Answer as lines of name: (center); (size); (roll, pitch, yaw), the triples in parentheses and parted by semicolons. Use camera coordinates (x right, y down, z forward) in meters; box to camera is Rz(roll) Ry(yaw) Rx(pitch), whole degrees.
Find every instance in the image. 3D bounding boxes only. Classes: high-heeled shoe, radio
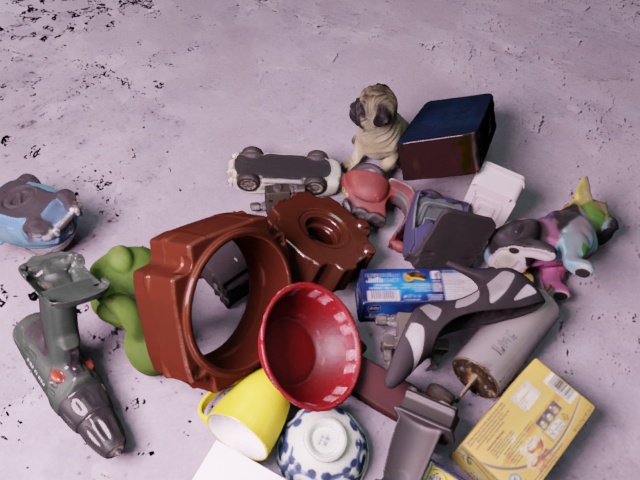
high-heeled shoe: (0.194, 0.124, 0.711); (0.145, 0.086, 0.249); (28, 60, 17)
radio: (0.227, -0.183, 0.934); (0.131, 0.073, 0.230); (-2, 30, 26)

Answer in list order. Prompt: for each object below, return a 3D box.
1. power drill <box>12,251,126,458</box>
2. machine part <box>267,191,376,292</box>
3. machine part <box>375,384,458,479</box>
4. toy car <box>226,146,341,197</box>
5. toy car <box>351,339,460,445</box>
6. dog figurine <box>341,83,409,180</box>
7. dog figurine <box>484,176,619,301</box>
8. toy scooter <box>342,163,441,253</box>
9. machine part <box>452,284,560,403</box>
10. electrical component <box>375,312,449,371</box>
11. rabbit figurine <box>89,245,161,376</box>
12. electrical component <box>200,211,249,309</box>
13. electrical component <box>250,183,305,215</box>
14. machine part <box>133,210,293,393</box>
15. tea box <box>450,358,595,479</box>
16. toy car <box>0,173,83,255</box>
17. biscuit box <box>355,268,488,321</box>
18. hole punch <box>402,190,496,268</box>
power drill: (-0.304, 0.131, 0.664); (0.232, 0.207, 0.086); (34, 40, 31)
machine part: (-0.002, -0.003, 0.828); (0.179, 0.056, 0.179); (17, 39, -14)
machine part: (0.114, 0.247, 0.645); (0.084, 0.039, 0.139); (26, 55, 14)
toy car: (-0.064, -0.118, 0.943); (0.202, 0.056, 0.073); (3, 61, -1)
toy car: (0.087, 0.205, 0.726); (0.202, 0.053, 0.089); (27, 65, 17)
dog figurine: (0.117, -0.210, 0.939); (0.121, 0.190, 0.172); (18, 54, 8)
dog figurine: (0.382, -0.019, 0.879); (0.192, 0.108, 0.219); (21, 51, 14)
toy scooter: (0.111, -0.048, 0.897); (0.184, 0.075, 0.135); (21, 59, 6)
machine part: (0.268, 0.142, 0.769); (0.079, 0.079, 0.243); (40, 61, 22)
electrical component: (0.132, 0.147, 0.776); (0.102, 0.045, 0.078); (0, 46, -5)
rabbit figurine: (-0.237, 0.097, 0.735); (0.121, 0.159, 0.170); (-17, 73, -27)
electrical component: (-0.128, 0.022, 0.837); (0.134, 0.058, 0.115); (-38, 67, -26)
electrical component: (-0.071, -0.070, 0.902); (0.094, 0.063, 0.021); (-6, 56, -8)
machine part: (-0.124, 0.075, 0.690); (0.087, 0.201, 0.201); (5, 19, 38)
tea box: (0.263, 0.250, 0.698); (0.170, 0.068, 0.098); (-36, 64, -24)
toy car: (-0.430, -0.028, 0.820); (0.162, 0.102, 0.109); (13, 52, 17)
biscuit box: (0.156, 0.083, 0.812); (0.203, 0.062, 0.059); (0, 56, -4)
hole punch: (0.192, -0.011, 0.844); (0.142, 0.115, 0.092); (10, 28, -29)
